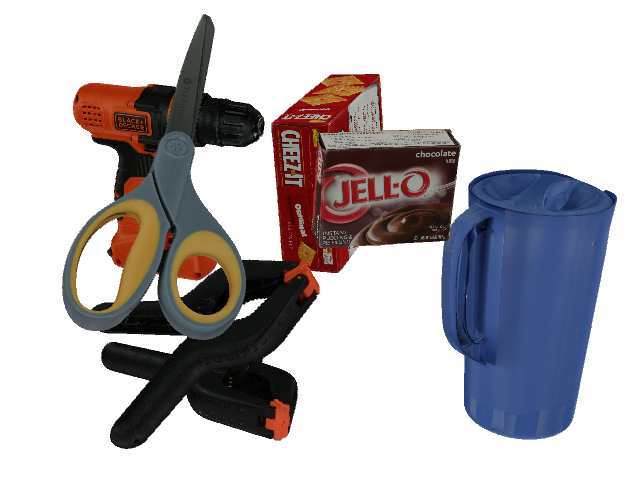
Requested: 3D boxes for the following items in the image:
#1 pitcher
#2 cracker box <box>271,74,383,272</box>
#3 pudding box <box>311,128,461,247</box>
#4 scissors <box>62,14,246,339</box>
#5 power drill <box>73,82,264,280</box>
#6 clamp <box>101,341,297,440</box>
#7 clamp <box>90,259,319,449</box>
[{"bbox_3d":[0.189,0.063,1.008,0.149,0.243,0.145,5,21,9],"label":"pitcher"},{"bbox_3d":[0.014,-0.081,1.180,0.072,0.164,0.213,2,22,18],"label":"cracker box"},{"bbox_3d":[0.052,-0.043,0.863,0.113,0.090,0.039,-4,34,-11],"label":"pudding box"},{"bbox_3d":[-0.061,-0.031,0.551,0.096,0.201,0.016,27,-32,-1],"label":"scissors"},{"bbox_3d":[-0.139,-0.057,1.015,0.185,0.188,0.057,10,30,16],"label":"power drill"},{"bbox_3d":[-0.074,0.118,0.932,0.164,0.036,0.210,-8,17,-36],"label":"clamp"},{"bbox_3d":[-0.080,0.070,0.725,0.171,0.120,0.039,-21,-35,11],"label":"clamp"}]
